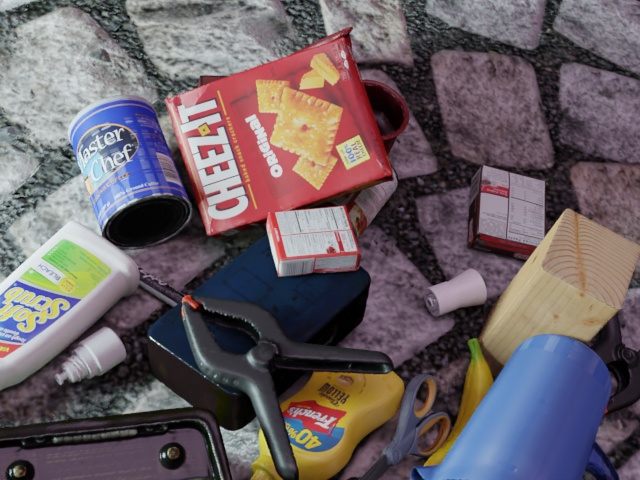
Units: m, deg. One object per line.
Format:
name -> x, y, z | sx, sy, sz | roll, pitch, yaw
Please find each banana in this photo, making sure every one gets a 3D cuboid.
banana -> 0.150, 0.196, 1.127 | 0.069, 0.037, 0.197 | 46, 42, -18

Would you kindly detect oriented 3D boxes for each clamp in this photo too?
clamp -> 0.344, 0.129, 1.243 | 0.120, 0.039, 0.171 | 38, 55, 11
clamp -> -0.044, 0.114, 1.028 | 0.210, 0.036, 0.164 | 40, 56, 21

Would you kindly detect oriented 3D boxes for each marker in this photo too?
marker -> -0.185, 0.047, 1.159 | 0.121, 0.020, 0.020 | 32, 54, 6

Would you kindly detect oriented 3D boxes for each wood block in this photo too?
wood block -> 0.248, 0.073, 1.150 | 0.090, 0.206, 0.090 | 29, 54, 4

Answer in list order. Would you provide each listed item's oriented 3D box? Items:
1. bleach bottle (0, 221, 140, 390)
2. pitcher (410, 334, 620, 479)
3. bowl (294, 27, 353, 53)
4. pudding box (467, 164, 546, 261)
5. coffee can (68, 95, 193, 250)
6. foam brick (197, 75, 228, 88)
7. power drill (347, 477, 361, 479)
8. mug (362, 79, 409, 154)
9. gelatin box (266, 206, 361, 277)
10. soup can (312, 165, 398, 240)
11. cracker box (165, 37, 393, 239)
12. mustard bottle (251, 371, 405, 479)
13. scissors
bleach bottle -> -0.298, 0.094, 1.070 | 0.102, 0.068, 0.250 | 34, 57, 10
pitcher -> 0.210, 0.208, 1.039 | 0.242, 0.145, 0.149 | -49, 117, -44
bowl -> -0.020, -0.201, 1.314 | 0.161, 0.162, 0.055 | -36, 105, -32
pudding box -> 0.233, -0.033, 1.321 | 0.090, 0.039, 0.113 | 14, 56, -7
coffee can -> -0.211, -0.075, 1.181 | 0.102, 0.103, 0.140 | -12, 61, -23
foam brick -> -0.122, -0.153, 1.275 | 0.053, 0.078, 0.051 | 0, 58, -13
power drill -> 0.121, 0.307, 1.051 | 0.187, 0.057, 0.184 | -8, 57, -19
mug -> 0.042, -0.139, 1.310 | 0.117, 0.082, 0.093 | 17, 54, -5
gelatin box -> -0.007, 0.001, 1.135 | 0.089, 0.030, 0.073 | -5, 46, -12
soup can -> 0.039, -0.049, 1.254 | 0.068, 0.069, 0.102 | 34, 58, 8
cracker box -> -0.044, -0.111, 1.181 | 0.214, 0.072, 0.164 | -18, 86, 3
mustard bottle -> -0.005, 0.193, 1.082 | 0.096, 0.058, 0.191 | 26, 51, 32
scissors -> 0.074, 0.195, 1.071 | 0.201, 0.016, 0.096 | -11, 98, -52
